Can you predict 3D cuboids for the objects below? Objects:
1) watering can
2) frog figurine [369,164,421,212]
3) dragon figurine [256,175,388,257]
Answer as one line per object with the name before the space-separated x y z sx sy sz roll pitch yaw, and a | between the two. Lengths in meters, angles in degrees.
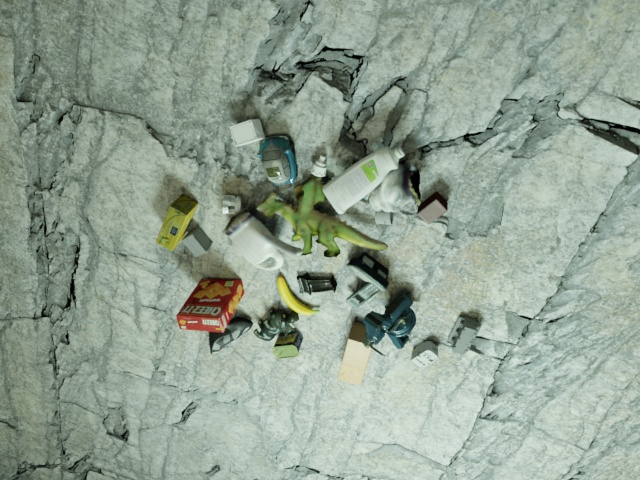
watering can | -0.189 0.000 1.641 0.223 0.106 0.344 49 151 -11
frog figurine | 0.206 -0.146 1.504 0.158 0.123 0.138 -12 83 30
dragon figurine | 0.005 -0.081 1.604 0.410 0.124 0.239 0 111 11
